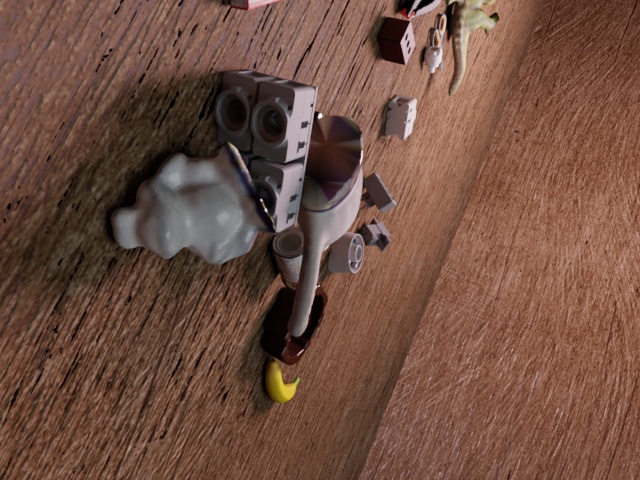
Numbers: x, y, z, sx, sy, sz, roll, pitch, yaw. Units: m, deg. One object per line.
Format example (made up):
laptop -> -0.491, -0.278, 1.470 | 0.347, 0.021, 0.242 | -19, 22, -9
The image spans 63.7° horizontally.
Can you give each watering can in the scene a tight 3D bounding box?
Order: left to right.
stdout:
watering can -> 0.002, -0.039, 0.780 | 0.104, 0.354, 0.220 | 11, -21, 8

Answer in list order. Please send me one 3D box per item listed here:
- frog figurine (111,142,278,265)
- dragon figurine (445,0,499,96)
frog figurine -> -0.147, -0.028, 0.584 | 0.160, 0.135, 0.124 | -26, 28, -7
dragon figurine -> 0.365, -0.600, 1.325 | 0.123, 0.410, 0.242 | 17, 2, 37
